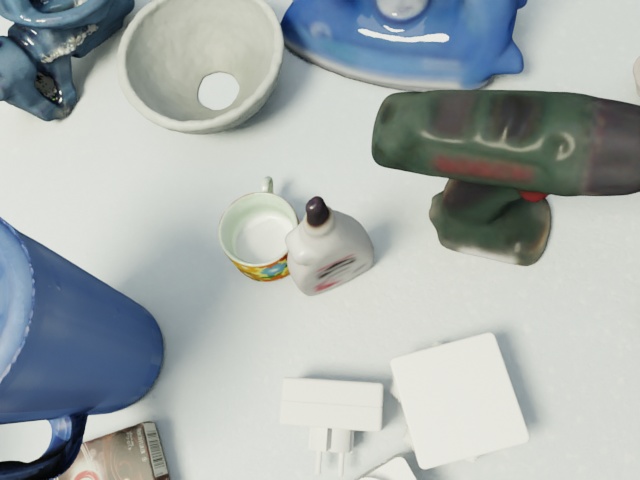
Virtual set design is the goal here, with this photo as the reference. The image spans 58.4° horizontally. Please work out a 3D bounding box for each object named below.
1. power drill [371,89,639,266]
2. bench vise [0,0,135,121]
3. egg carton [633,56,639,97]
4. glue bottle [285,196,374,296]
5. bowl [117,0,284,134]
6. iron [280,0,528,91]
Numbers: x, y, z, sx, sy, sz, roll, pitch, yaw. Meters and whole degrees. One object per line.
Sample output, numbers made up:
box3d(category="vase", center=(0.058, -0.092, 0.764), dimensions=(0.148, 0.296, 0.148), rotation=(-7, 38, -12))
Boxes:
box3d(category="power drill", center=(0.155, -0.046, 0.442), dimensions=(0.229, 0.208, 0.076), rotation=(12, 74, 10))
box3d(category="bench vise", center=(-0.277, -0.223, 0.540), dimensions=(0.121, 0.220, 0.207), rotation=(13, 75, 11))
box3d(category="egg carton", center=(0.363, -0.130, 0.517), dimensions=(0.107, 0.069, 0.150), rotation=(-32, 72, -4))
box3d(category="glue bottle", center=(0.004, 0.002, 0.462), dimensions=(0.078, 0.173, 0.037), rotation=(-30, 72, -3))
box3d(category="bowl", center=(-0.112, -0.172, 0.582), dimensions=(0.167, 0.075, 0.167), rotation=(-2, 73, 6))
box3d(category="iron", center=(0.071, -0.228, 0.543), dimensions=(0.258, 0.141, 0.119), rotation=(5, 73, 8))
